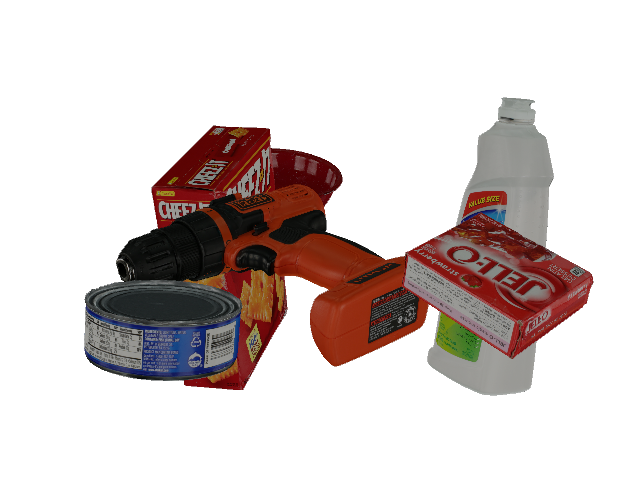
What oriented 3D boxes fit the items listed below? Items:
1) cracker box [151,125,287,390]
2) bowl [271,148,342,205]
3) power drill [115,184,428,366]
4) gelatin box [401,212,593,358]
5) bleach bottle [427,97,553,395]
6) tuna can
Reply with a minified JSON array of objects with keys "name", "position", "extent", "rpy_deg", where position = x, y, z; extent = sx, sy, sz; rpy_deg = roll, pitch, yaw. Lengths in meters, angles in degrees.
[{"name":"cracker box","position":[-0.091,0.014,1.055],"extent":[0.072,0.214,0.164],"rpy_deg":[3,27,15]},{"name":"bowl","position":[-0.056,-0.058,1.296],"extent":[0.162,0.055,0.162],"rpy_deg":[4,26,-2]},{"name":"power drill","position":[-0.028,0.021,0.772],"extent":[0.184,0.057,0.188],"rpy_deg":[-22,37,-37]},{"name":"gelatin box","position":[0.106,0.024,0.643],"extent":[0.073,0.030,0.089],"rpy_deg":[-26,45,-37]},{"name":"bleach bottle","position":[0.152,0.001,0.931],"extent":[0.068,0.251,0.103],"rpy_deg":[-2,14,-28]},{"name":"tuna can","position":[-0.087,0.048,0.588],"extent":[0.086,0.034,0.086],"rpy_deg":[4,12,-1]}]
